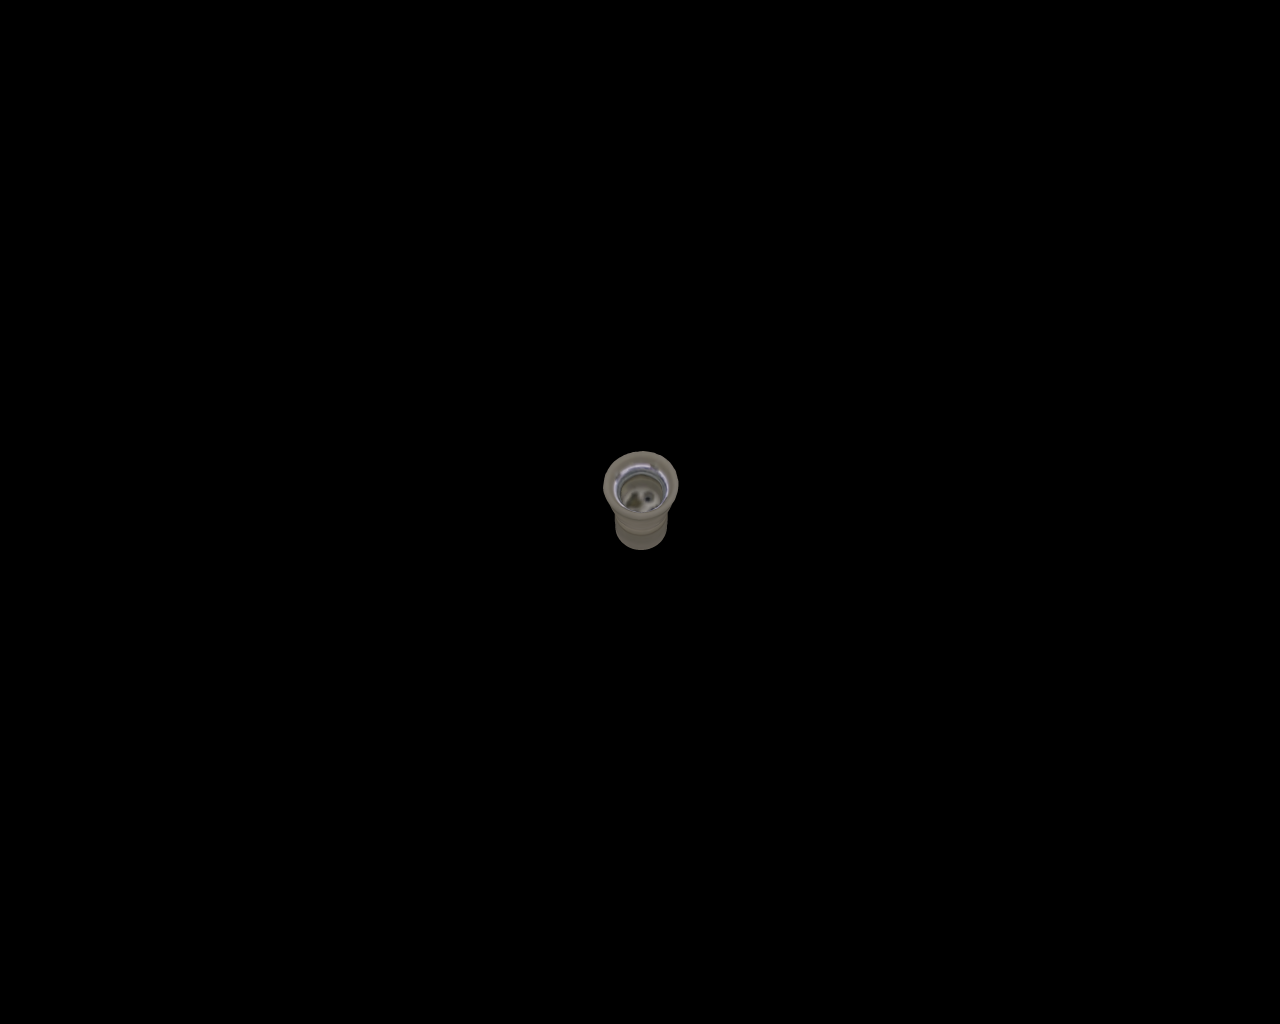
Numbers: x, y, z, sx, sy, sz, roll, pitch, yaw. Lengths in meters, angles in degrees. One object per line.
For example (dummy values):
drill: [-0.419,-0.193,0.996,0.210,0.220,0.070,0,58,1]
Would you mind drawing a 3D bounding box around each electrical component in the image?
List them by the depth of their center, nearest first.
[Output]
electrical component: [0.001,-0.003,0.650,0.044,0.044,0.065,0,-27,0]
